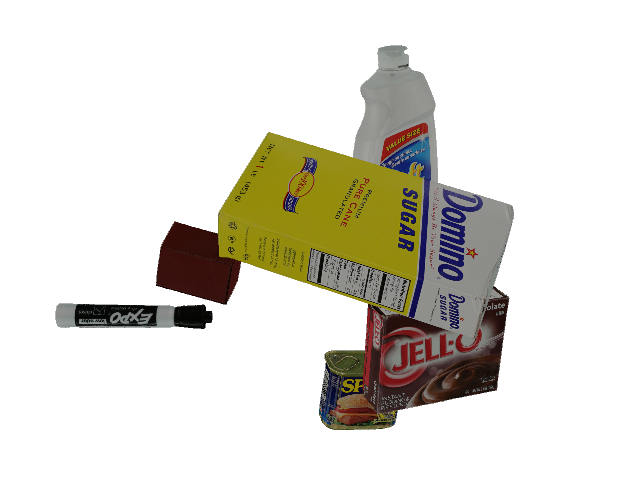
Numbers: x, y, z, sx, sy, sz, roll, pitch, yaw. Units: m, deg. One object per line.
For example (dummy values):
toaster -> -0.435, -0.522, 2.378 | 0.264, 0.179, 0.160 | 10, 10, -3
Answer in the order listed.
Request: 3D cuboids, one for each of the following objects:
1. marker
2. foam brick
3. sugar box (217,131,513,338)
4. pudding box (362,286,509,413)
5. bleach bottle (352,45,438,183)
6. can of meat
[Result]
marker -> -0.144, 0.059, 0.830 | 0.121, 0.020, 0.020 | 0, 0, 4
foam brick -> -0.124, 0.023, 1.098 | 0.078, 0.051, 0.053 | 16, 33, 4
sugar box -> 0.031, -0.007, 0.693 | 0.176, 0.048, 0.093 | 15, 46, 11
pudding box -> 0.092, 0.084, 0.861 | 0.113, 0.090, 0.039 | -9, 29, -21
bleach bottle -> 0.070, -0.073, 1.099 | 0.102, 0.251, 0.068 | -10, 23, -15
can of meat -> 0.051, 0.187, 1.329 | 0.102, 0.084, 0.057 | 2, 23, -15
